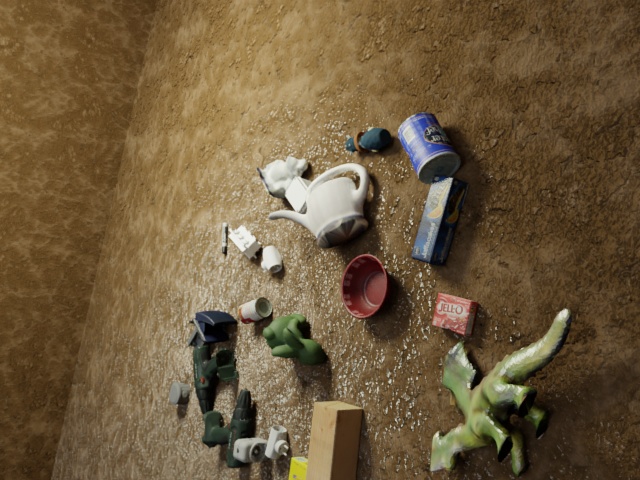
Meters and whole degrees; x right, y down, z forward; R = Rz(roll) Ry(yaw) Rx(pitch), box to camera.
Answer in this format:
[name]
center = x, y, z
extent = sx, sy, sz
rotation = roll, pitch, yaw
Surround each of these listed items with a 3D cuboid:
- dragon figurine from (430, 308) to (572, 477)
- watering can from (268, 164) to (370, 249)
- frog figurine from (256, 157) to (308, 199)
[dragon figurine]
center = 0.317, 0.281, 0.989
extent = 0.245, 0.121, 0.409
rotation = 29, 100, 58
[watering can]
center = 0.004, -0.073, 1.447
extent = 0.344, 0.103, 0.229
rotation = -31, 55, 25
[frog figurine]
center = -0.108, -0.212, 1.671
extent = 0.159, 0.120, 0.140
rotation = -26, 42, 1
